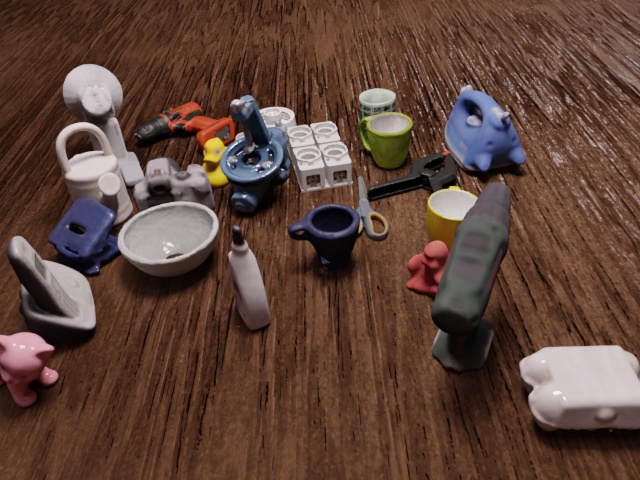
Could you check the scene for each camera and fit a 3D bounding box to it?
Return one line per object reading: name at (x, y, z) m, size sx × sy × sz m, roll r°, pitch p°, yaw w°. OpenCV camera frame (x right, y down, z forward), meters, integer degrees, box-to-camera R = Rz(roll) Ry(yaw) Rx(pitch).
camera at (-0.287, -0.116, 1.111) m, size 0.143 × 0.101 × 0.136 m, roll -11°, pitch 39°, yaw -9°

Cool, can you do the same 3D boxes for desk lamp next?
desk lamp at (-0.449, -0.241, 1.191) m, size 0.118 × 0.214 × 0.202 m, roll -19°, pitch 41°, yaw -18°

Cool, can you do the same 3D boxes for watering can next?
watering can at (-0.414, -0.122, 1.054) m, size 0.172 × 0.194 × 0.101 m, roll 16°, pitch 43°, yaw 23°

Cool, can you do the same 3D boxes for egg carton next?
egg carton at (0.328, 0.185, 0.706) m, size 0.150 × 0.069 × 0.107 m, roll -3°, pitch 39°, yaw 2°

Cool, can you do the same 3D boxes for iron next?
iron at (0.326, -0.248, 1.192) m, size 0.119 × 0.142 × 0.257 m, roll -11°, pitch 39°, yaw -9°

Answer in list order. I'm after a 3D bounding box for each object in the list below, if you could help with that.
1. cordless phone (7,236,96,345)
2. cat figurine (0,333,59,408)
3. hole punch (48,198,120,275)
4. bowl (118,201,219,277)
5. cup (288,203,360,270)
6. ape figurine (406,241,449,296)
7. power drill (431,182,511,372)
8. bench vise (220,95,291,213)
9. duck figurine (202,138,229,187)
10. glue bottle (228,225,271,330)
cordless phone at (-0.403, 0.052, 0.842) m, size 0.094 × 0.185 × 0.147 m, roll -19°, pitch 41°, yaw -18°
cat figurine at (-0.408, 0.157, 0.765) m, size 0.127 × 0.118 × 0.067 m, roll 17°, pitch 43°, yaw 24°
hole punch at (-0.407, -0.008, 0.993) m, size 0.108 × 0.091 × 0.101 m, roll 19°, pitch 44°, yaw 26°
bowl at (-0.249, 0.010, 0.971) m, size 0.167 × 0.075 × 0.167 m, roll -2°, pitch 39°, yaw 2°
cup at (0.009, 0.003, 0.940) m, size 0.118 × 0.095 × 0.091 m, roll -9°, pitch 39°, yaw -6°
ape figurine at (0.175, 0.040, 0.883) m, size 0.076 × 0.092 × 0.077 m, roll -13°, pitch 39°, yaw -11°
power drill at (0.201, 0.062, 0.759) m, size 0.075 × 0.209 × 0.230 m, roll 13°, pitch 42°, yaw 21°
bench vise at (-0.128, -0.190, 1.094) m, size 0.121 × 0.220 × 0.207 m, roll -1°, pitch 39°, yaw 4°
duck figurine at (-0.211, -0.171, 1.185) m, size 0.077 × 0.086 × 0.104 m, roll 6°, pitch 40°, yaw 12°
glue bottle at (-0.109, 0.048, 0.831) m, size 0.037 × 0.173 × 0.078 m, roll -22°, pitch 42°, yaw -20°
